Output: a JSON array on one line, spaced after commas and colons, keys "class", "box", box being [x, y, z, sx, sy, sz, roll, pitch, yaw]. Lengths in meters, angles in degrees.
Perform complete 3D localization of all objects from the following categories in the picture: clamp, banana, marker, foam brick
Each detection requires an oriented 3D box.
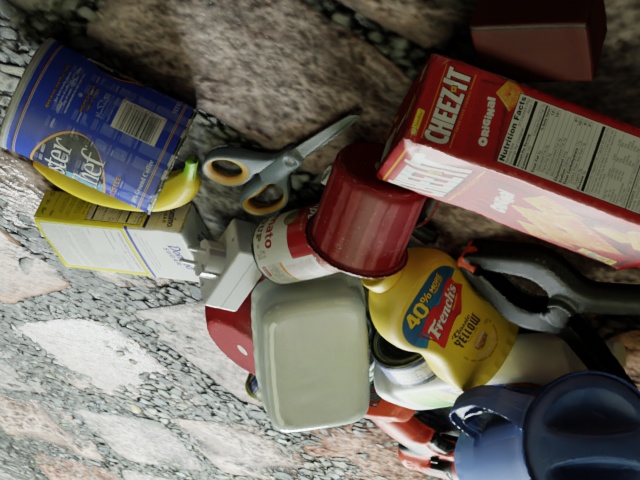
[{"class": "clamp", "box": [0.224, 0.053, 0.939, 0.210, 0.036, 0.165, 32, 141, 7]}, {"class": "banana", "box": [-0.189, -0.058, 1.044, 0.198, 0.037, 0.069, 2, 127, 26]}, {"class": "marker", "box": [0.056, -0.030, 0.959, 0.121, 0.020, 0.020, 30, 147, -15]}, {"class": "foam brick", "box": [0.146, -0.141, 0.707, 0.078, 0.053, 0.051, 4, 145, 27]}]

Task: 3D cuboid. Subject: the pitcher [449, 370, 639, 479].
[{"class": "pitcher", "box": [0.204, 0.199, 1.014, 0.144, 0.149, 0.243, -17, 170, -15]}]

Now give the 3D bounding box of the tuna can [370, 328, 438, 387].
[{"class": "tuna can", "box": [0.094, 0.104, 1.077, 0.086, 0.086, 0.033, -6, 137, 36]}]

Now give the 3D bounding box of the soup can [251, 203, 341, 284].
[{"class": "soup can", "box": [-0.007, 0.001, 0.996, 0.102, 0.068, 0.068, -14, 135, 44]}]

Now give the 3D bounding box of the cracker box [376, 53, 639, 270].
[{"class": "cracker box", "box": [0.157, -0.048, 0.772, 0.213, 0.072, 0.164, 20, 173, -1]}]

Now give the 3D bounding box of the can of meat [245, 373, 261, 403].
[{"class": "can of meat", "box": [-0.028, 0.165, 1.269, 0.102, 0.057, 0.084, 25, 146, -6]}]

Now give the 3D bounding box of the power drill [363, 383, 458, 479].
[{"class": "power drill", "box": [0.127, 0.229, 1.253, 0.185, 0.057, 0.187, -1, 141, 49]}]

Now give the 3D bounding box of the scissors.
[{"class": "scissors", "box": [-0.044, -0.079, 0.944, 0.096, 0.016, 0.202, 26, 148, -9]}]

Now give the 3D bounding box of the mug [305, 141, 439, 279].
[{"class": "mug", "box": [0.052, -0.029, 0.896, 0.117, 0.093, 0.082, -5, 132, -29]}]

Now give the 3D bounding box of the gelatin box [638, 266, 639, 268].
[{"class": "gelatin box", "box": [0.308, 0.009, 0.862, 0.089, 0.030, 0.073, 22, 148, -1]}]

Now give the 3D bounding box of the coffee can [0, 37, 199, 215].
[{"class": "coffee can", "box": [-0.189, -0.097, 0.918, 0.140, 0.102, 0.103, 25, 148, -8]}]

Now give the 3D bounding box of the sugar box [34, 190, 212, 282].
[{"class": "sugar box", "box": [-0.203, -0.004, 1.122, 0.176, 0.048, 0.093, 4, 145, 18]}]

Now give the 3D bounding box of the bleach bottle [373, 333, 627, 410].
[{"class": "bleach bottle", "box": [0.182, 0.127, 1.076, 0.251, 0.068, 0.102, -13, 153, 40]}]

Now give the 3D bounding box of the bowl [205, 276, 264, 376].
[{"class": "bowl", "box": [-0.070, 0.099, 1.150, 0.162, 0.055, 0.162, 30, 152, 18]}]

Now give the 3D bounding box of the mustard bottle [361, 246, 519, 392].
[{"class": "mustard bottle", "box": [0.101, 0.061, 0.984, 0.191, 0.096, 0.058, 37, 174, -33]}]
